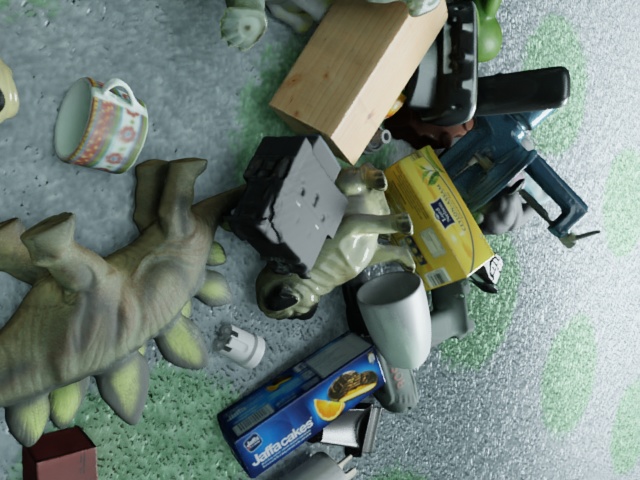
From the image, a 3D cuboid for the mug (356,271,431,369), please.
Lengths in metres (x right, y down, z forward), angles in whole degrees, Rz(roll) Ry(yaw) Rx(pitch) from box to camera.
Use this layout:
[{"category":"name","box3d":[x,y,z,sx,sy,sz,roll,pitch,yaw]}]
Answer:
[{"category":"mug","box3d":[0.101,0.098,0.670,0.109,0.081,0.107,-44,123,-53]}]

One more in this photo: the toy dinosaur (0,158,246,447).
[{"category":"toy dinosaur","box3d":[-0.199,0.065,0.469,0.471,0.105,0.198,-35,116,-33]}]

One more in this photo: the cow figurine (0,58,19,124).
[{"category":"cow figurine","box3d":[-0.285,-0.173,0.386,0.127,0.086,0.194,-28,110,-28]}]

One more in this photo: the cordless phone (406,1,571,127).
[{"category":"cordless phone","box3d":[0.202,-0.216,0.648,0.088,0.184,0.146,-6,97,-60]}]

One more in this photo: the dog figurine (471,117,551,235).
[{"category":"dog figurine","box3d":[0.271,-0.138,0.845,0.191,0.109,0.219,-35,112,-29]}]

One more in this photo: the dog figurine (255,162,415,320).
[{"category":"dog figurine","box3d":[-0.001,-0.003,0.650,0.191,0.172,0.121,-20,129,-5]}]

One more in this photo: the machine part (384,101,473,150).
[{"category":"machine part","box3d":[0.157,-0.216,0.769,0.179,0.056,0.179,-4,97,-39]}]

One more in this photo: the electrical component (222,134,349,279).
[{"category":"electrical component","box3d":[-0.027,-0.042,0.557,0.114,0.058,0.134,51,56,-49]}]

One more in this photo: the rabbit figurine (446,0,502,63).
[{"category":"rabbit figurine","box3d":[0.239,-0.343,0.789,0.159,0.121,0.170,-25,125,-32]}]

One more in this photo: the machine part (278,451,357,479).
[{"category":"machine part","box3d":[-0.046,0.334,0.647,0.243,0.079,0.079,-22,109,-35]}]

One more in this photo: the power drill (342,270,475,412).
[{"category":"power drill","box3d":[0.131,0.114,0.770,0.207,0.086,0.231,-26,110,-40]}]

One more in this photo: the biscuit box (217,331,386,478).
[{"category":"biscuit box","box3d":[-0.019,0.191,0.644,0.203,0.059,0.062,-29,114,-23]}]

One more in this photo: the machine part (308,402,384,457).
[{"category":"machine part","box3d":[0.034,0.256,0.732,0.138,0.039,0.084,24,85,-40]}]

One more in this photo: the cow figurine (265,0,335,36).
[{"category":"cow figurine","box3d":[-0.021,-0.330,0.603,0.098,0.068,0.167,19,82,-34]}]

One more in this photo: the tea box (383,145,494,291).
[{"category":"tea box","box3d":[0.139,-0.025,0.711,0.068,0.098,0.169,-28,89,-34]}]

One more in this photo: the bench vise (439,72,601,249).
[{"category":"bench vise","box3d":[0.276,-0.098,0.724,0.223,0.129,0.240,-42,86,1]}]

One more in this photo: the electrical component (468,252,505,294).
[{"category":"electrical component","box3d":[0.255,0.043,0.869,0.119,0.075,0.047,32,75,-33]}]

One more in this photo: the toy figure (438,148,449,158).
[{"category":"toy figure","box3d":[0.180,-0.062,0.806,0.064,0.058,0.154,29,82,-32]}]

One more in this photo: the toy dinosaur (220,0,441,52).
[{"category":"toy dinosaur","box3d":[-0.012,-0.286,0.504,0.405,0.192,0.131,-13,144,-26]}]
